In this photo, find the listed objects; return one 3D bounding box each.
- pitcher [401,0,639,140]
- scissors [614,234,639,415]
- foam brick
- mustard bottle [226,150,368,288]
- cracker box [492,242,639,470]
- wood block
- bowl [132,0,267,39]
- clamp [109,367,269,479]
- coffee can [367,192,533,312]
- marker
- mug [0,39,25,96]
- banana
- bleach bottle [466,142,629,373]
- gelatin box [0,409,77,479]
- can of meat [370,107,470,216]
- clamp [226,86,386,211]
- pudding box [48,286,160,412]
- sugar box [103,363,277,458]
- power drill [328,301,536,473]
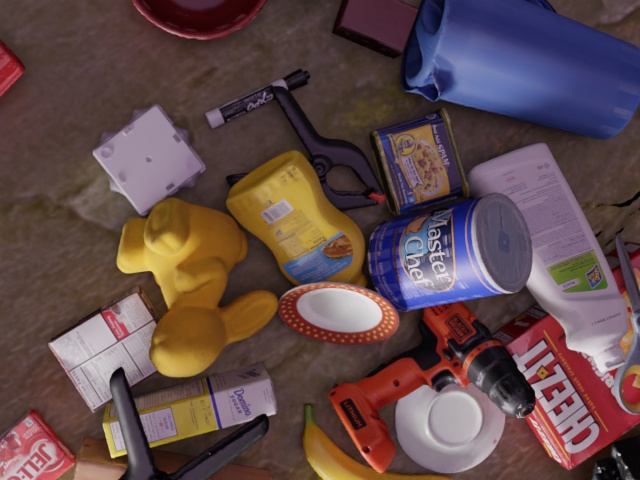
[{"bbox_3d":[0.219,-0.199,1.145,0.242,0.145,0.149,15,103,-12],"label":"pitcher"},{"bbox_3d":[0.334,0.102,1.152,0.096,0.016,0.202,-33,97,-3],"label":"scissors"},{"bbox_3d":[0.059,-0.236,1.149,0.078,0.053,0.051,21,90,-8],"label":"foam brick"},{"bbox_3d":[-0.007,0.001,1.137,0.096,0.058,0.191,-30,113,20],"label":"mustard bottle"},{"bbox_3d":[0.314,0.128,1.196,0.213,0.072,0.164,-34,97,-4],"label":"cracker box"},{"bbox_3d":[-0.159,0.280,1.129,0.206,0.090,0.091,12,92,-9],"label":"wood block"},{"bbox_3d":[-0.128,-0.288,1.118,0.162,0.055,0.162,0,93,-8],"label":"bowl"},{"bbox_3d":[-0.148,0.243,1.063,0.164,0.036,0.210,13,93,-8],"label":"clamp"},{"bbox_3d":[0.135,0.015,1.114,0.102,0.141,0.103,17,67,-45],"label":"coffee can"},{"bbox_3d":[-0.066,-0.154,1.153,0.121,0.020,0.020,-26,97,-6],"label":"marker"},{"bbox_3d":[-0.362,-0.181,1.082,0.117,0.093,0.081,39,81,28],"label":"mug"},{"bbox_3d":[0.056,0.257,1.184,0.197,0.037,0.069,29,90,-9],"label":"banana"},{"bbox_3d":[0.250,0.025,1.140,0.102,0.068,0.251,-21,73,-7],"label":"bleach bottle"},{"bbox_3d":[-0.316,0.236,1.134,0.089,0.030,0.073,-40,98,-4],"label":"gelatin box"},{"bbox_3d":[0.107,-0.083,1.163,0.084,0.057,0.102,-17,95,-5],"label":"can of meat"},{"bbox_3d":[-0.013,-0.074,1.156,0.171,0.039,0.120,35,103,-11],"label":"clamp"},{"bbox_3d":[-0.218,0.116,1.137,0.113,0.039,0.090,-31,97,-4],"label":"pudding box"},{"bbox_3d":[-0.136,0.178,1.125,0.176,0.093,0.048,-11,95,-7],"label":"sugar box"},{"bbox_3d":[0.115,0.161,1.130,0.187,0.185,0.057,-36,132,-1],"label":"power drill"}]
